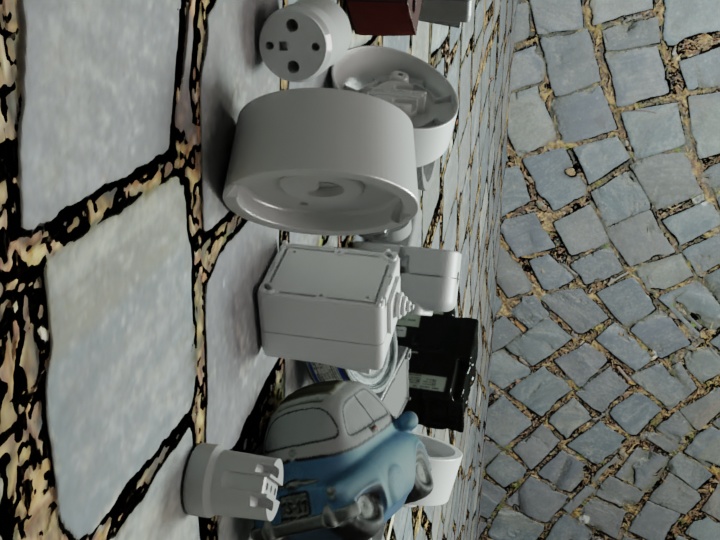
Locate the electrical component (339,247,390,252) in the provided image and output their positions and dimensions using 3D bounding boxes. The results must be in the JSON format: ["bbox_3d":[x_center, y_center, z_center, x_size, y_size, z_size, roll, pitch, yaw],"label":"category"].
[{"bbox_3d":[0.000,0.000,0.883,0.040,0.046,0.040,6,90,-79],"label":"electrical component"}]

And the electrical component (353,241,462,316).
[{"bbox_3d":[0.040,0.009,0.963,0.054,0.095,0.059,12,85,-79],"label":"electrical component"}]

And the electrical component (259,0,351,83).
[{"bbox_3d":[-0.033,-0.138,0.644,0.055,0.045,0.045,-58,152,-66],"label":"electrical component"}]

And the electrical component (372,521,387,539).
[{"bbox_3d":[0.004,0.191,0.960,0.099,0.064,0.099,6,90,-79],"label":"electrical component"}]

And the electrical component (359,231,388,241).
[{"bbox_3d":[0.013,-0.054,0.942,0.040,0.040,0.046,71,32,-66],"label":"electrical component"}]

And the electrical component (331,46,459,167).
[{"bbox_3d":[0.026,-0.126,0.830,0.099,0.099,0.064,-73,171,-45],"label":"electrical component"}]

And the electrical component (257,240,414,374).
[{"bbox_3d":[-0.012,0.026,0.701,0.061,0.096,0.061,-69,162,-53],"label":"electrical component"}]

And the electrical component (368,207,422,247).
[{"bbox_3d":[0.031,-0.038,1.027,0.079,0.044,0.077,81,18,-53],"label":"electrical component"}]

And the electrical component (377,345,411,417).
[{"bbox_3d":[0.001,0.111,0.930,0.096,0.061,0.061,-57,152,-51],"label":"electrical component"}]

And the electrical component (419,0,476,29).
[{"bbox_3d":[0.072,-0.260,0.980,0.061,0.096,0.061,-72,165,-50],"label":"electrical component"}]

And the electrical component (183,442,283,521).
[{"bbox_3d":[-0.069,0.118,0.591,0.040,0.046,0.040,6,90,-80],"label":"electrical component"}]

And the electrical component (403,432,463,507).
[{"bbox_3d":[0.043,0.201,1.069,0.108,0.108,0.060,-10,112,-79],"label":"electrical component"}]

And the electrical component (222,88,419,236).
[{"bbox_3d":[-0.020,-0.064,0.599,0.108,0.108,0.060,61,30,-71],"label":"electrical component"}]

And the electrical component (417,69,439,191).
[{"bbox_3d":[0.035,-0.126,0.957,0.108,0.060,0.108,6,90,-79],"label":"electrical component"}]
